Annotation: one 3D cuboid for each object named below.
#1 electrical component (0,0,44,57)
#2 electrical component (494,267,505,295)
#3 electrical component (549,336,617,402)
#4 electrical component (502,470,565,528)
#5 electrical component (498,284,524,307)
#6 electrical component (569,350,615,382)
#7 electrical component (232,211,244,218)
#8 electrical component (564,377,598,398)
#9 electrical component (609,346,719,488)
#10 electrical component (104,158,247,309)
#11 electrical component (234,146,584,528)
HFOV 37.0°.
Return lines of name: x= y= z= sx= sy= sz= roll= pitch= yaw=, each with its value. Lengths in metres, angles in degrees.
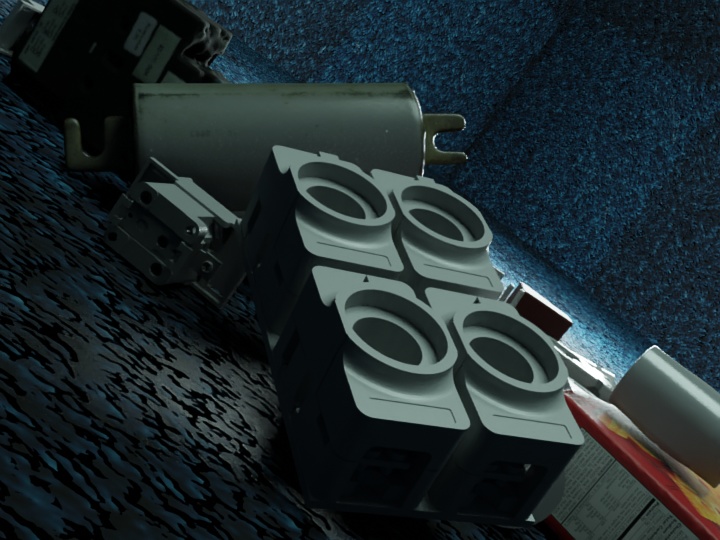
electrical component: x=-0.230 y=-0.164 z=0.802 sx=0.064 sy=0.042 sz=0.081 roll=43 pitch=11 yaw=19
electrical component: x=0.074 y=-0.008 z=1.071 sx=0.121 sy=0.063 sz=0.078 roll=32 pitch=10 yaw=-25
electrical component: x=0.172 y=0.106 z=0.869 sx=0.095 sy=0.059 sz=0.053 roll=36 pitch=9 yaw=-4
electrical component: x=0.043 y=0.080 z=0.544 sx=0.138 sy=0.052 sz=0.073 roll=36 pitch=9 yaw=-1
electrical component: x=0.104 y=0.047 z=0.853 sx=0.044 sy=0.079 sz=0.077 roll=38 pitch=8 yaw=37
electrical component: x=0.199 y=0.107 z=0.988 sx=0.047 sy=0.055 sz=0.055 roll=33 pitch=9 yaw=3
electrical component: x=-0.083 y=-0.059 z=0.746 sx=0.079 sy=0.063 sz=0.121 roll=33 pitch=9 yaw=-17
electrical component: x=0.162 y=0.120 z=0.789 sx=0.056 sy=0.050 sz=0.089 roll=36 pitch=9 yaw=1
electrical component: x=0.196 y=0.086 z=0.640 sx=0.077 sy=0.043 sz=0.079 roll=41 pitch=11 yaw=22
electrical component: x=-0.096 y=-0.020 z=0.564 sx=0.081 sy=0.042 sz=0.064 roll=38 pitch=11 yaw=11
electrical component: x=0.016 y=0.020 z=0.490 sx=0.105 sy=0.060 sz=0.186 roll=11 pitch=34 yaw=-25
